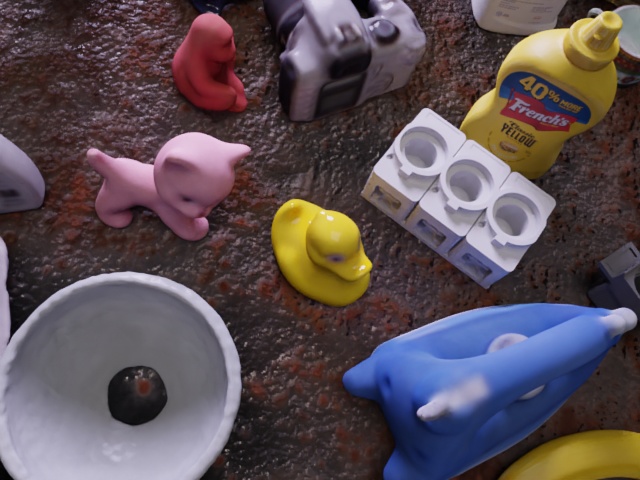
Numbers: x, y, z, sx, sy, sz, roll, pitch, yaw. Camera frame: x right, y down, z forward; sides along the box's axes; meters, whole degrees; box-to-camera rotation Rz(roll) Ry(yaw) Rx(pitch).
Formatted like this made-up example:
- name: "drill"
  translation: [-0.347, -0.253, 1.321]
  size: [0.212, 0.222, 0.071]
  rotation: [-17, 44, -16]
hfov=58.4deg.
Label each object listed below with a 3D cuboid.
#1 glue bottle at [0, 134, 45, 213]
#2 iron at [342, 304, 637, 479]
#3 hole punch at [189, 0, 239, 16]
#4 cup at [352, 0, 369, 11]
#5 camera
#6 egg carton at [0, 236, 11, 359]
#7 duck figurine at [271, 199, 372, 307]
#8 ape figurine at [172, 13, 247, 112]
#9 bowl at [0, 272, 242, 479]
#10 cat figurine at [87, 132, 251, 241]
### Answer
- name: "glue bottle"
  translation: [-0.265, -0.068, 0.419]
  size: [0.078, 0.173, 0.037]
  rotation: [-5, 70, -10]
- name: "iron"
  translation: [0.156, 0.094, 0.442]
  size: [0.259, 0.141, 0.118]
  rotation: [-21, 74, -16]
- name: "hole punch"
  translation: [-0.104, -0.300, 0.575]
  size: [0.101, 0.091, 0.108]
  rotation: [-31, 77, -18]
- name: "cup"
  translation: [0.075, -0.290, 0.598]
  size: [0.118, 0.095, 0.091]
  rotation: [-13, 72, -13]
- name: "camera"
  translation: [0.013, -0.207, 0.554]
  size: [0.143, 0.100, 0.136]
  rotation: [-22, 75, -16]
- name: "egg carton"
  translation: [-0.284, 0.066, 0.422]
  size: [0.107, 0.069, 0.150]
  rotation: [-10, 72, -12]
- name: "duck figurine"
  translation: [0.004, 0.002, 0.483]
  size: [0.078, 0.086, 0.104]
  rotation: [-38, 79, -19]
- name: "ape figurine"
  translation: [-0.099, -0.167, 0.526]
  size: [0.076, 0.092, 0.078]
  rotation: [17, 68, -2]
- name: "bowl"
  translation: [-0.142, 0.113, 0.424]
  size: [0.167, 0.074, 0.167]
  rotation: [3, 69, -8]
- name: "cat figurine"
  translation: [-0.123, -0.052, 0.465]
  size: [0.128, 0.117, 0.067]
  rotation: [8, 69, -6]
